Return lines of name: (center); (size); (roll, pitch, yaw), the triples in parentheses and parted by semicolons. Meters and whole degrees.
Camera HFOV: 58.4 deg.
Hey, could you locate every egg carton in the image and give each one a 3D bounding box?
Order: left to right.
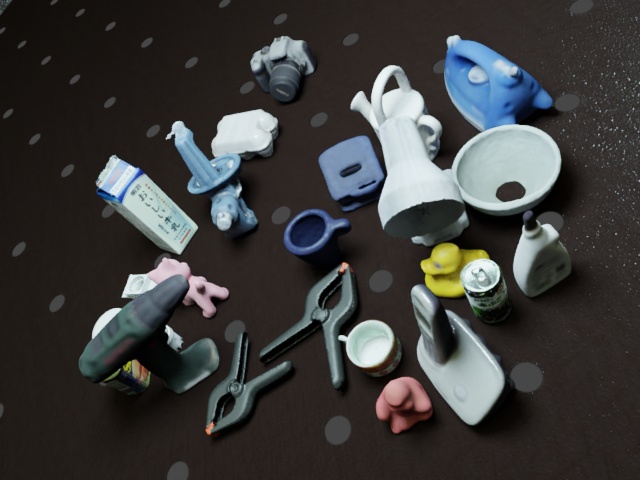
egg carton: (-0.164, -0.227, 1.257); (0.150, 0.070, 0.107); (-5, 56, 25)

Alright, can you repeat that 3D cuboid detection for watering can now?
watering can: (0.132, -0.219, 1.009); (0.172, 0.195, 0.101); (0, 58, 28)

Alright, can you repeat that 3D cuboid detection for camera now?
camera: (-0.094, -0.388, 1.312); (0.142, 0.101, 0.137); (-9, 54, 23)

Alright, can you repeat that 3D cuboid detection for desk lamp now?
desk lamp: (0.153, -0.076, 0.883); (0.117, 0.214, 0.203); (-19, 51, 16)

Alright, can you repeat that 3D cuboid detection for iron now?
iron: (0.284, -0.298, 1.018); (0.118, 0.142, 0.257); (-37, 48, 0)

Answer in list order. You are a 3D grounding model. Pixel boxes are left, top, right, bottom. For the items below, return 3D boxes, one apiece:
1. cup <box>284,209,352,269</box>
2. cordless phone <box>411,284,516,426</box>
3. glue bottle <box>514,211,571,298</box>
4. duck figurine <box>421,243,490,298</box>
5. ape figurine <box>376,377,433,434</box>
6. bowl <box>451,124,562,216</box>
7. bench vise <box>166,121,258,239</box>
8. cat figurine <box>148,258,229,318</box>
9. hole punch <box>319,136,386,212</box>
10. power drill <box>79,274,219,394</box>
cup: (0.009, 0.004, 0.985); (0.117, 0.095, 0.091); (-16, 52, 18)
cordless phone: (0.172, 0.144, 0.738); (0.094, 0.186, 0.147); (-39, 48, -1)
glue bottle: (0.294, 0.012, 0.773); (0.078, 0.174, 0.037); (-32, 49, 5)
duck figurine: (0.201, 0.035, 0.865); (0.104, 0.086, 0.077); (-21, 51, 14)
ape figurine: (0.111, 0.218, 0.780); (0.077, 0.092, 0.076); (5, 61, 31)
bowl: (0.299, -0.099, 0.914); (0.167, 0.075, 0.167); (-14, 52, 19)
bench vise: (-0.199, -0.121, 1.101); (0.121, 0.220, 0.206); (-40, 48, -2)
cat figurine: (-0.250, 0.077, 1.057); (0.127, 0.118, 0.067); (17, 67, 36)
hole punch: (0.064, -0.122, 1.046); (0.108, 0.091, 0.101); (-24, 50, 12)
power drill: (-0.260, 0.167, 0.938); (0.229, 0.209, 0.075); (-35, 48, 2)
